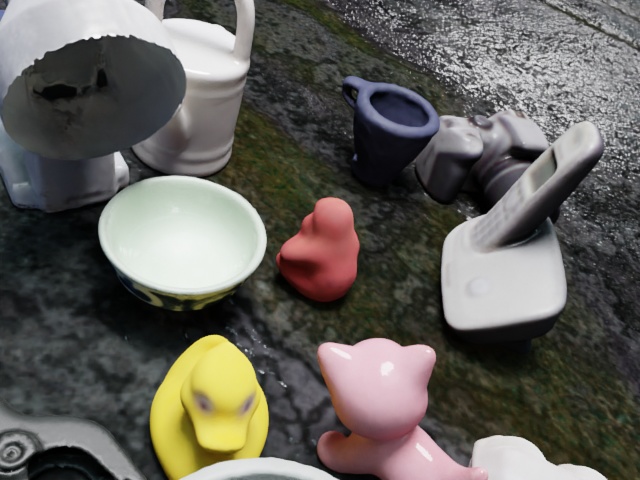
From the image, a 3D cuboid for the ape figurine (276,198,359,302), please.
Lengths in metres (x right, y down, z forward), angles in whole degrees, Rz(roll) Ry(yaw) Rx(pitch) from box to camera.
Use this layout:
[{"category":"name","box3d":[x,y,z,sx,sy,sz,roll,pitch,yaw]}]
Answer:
[{"category":"ape figurine","box3d":[0.004,0.002,0.484,0.078,0.092,0.076,-5,49,-26]}]

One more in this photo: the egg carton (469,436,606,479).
[{"category":"egg carton","box3d":[0.135,0.201,0.354,0.107,0.069,0.150,24,42,1]}]

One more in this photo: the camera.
[{"category":"camera","box3d":[0.201,-0.076,0.639,0.143,0.101,0.136,3,46,-20]}]

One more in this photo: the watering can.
[{"category":"watering can","box3d":[-0.114,-0.155,0.517,0.101,0.194,0.172,3,46,-20]}]

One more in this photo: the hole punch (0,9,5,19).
[{"category":"hole punch","box3d":[-0.321,-0.186,0.537,0.101,0.091,0.109,38,45,17]}]

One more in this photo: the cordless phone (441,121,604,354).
[{"category":"cordless phone","box3d":[0.181,-0.003,0.494,0.094,0.185,0.147,16,43,-6]}]

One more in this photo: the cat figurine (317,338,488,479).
[{"category":"cat figurine","box3d":[0.050,0.118,0.367,0.127,0.117,0.067,43,46,21]}]

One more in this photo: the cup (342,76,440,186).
[{"category":"cup","box3d":[0.060,-0.115,0.623,0.117,0.095,0.092,39,45,17]}]

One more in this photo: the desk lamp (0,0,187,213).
[{"category":"desk lamp","box3d":[-0.197,-0.121,0.433,0.118,0.213,0.202,-17,55,-35]}]

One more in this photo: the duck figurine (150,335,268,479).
[{"category":"duck figurine","box3d":[-0.065,0.098,0.362,0.078,0.086,0.104,6,45,-17]}]

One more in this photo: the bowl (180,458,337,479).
[{"category":"bowl","box3d":[-0.032,0.201,0.280,0.168,0.074,0.167,12,43,-11]}]
